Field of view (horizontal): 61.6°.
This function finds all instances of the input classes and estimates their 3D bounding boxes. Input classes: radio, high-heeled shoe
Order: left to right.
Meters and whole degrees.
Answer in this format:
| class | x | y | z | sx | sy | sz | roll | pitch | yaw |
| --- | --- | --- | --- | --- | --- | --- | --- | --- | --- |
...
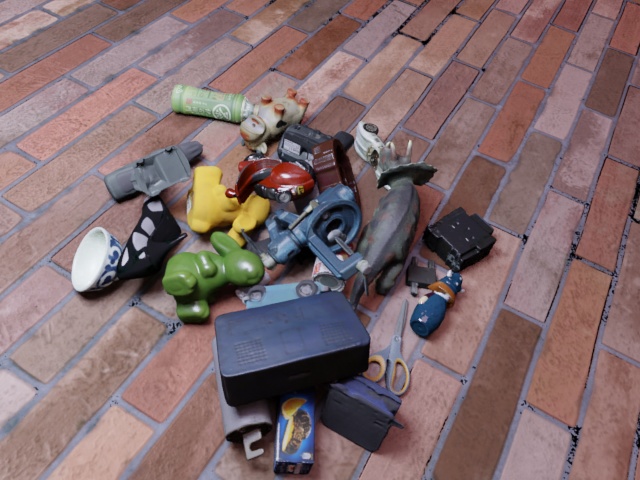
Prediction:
| class | x | y | z | sx | sy | sz | roll | pitch | yaw |
| --- | --- | --- | --- | --- | --- | --- | --- | --- | --- |
| high-heeled shoe | -0.344 | -0.006 | 1.038 | 0.145 | 0.086 | 0.249 | -33 | 34 | -16 |
| radio | -0.048 | 0.162 | 0.842 | 0.230 | 0.073 | 0.131 | -10 | 39 | -15 |

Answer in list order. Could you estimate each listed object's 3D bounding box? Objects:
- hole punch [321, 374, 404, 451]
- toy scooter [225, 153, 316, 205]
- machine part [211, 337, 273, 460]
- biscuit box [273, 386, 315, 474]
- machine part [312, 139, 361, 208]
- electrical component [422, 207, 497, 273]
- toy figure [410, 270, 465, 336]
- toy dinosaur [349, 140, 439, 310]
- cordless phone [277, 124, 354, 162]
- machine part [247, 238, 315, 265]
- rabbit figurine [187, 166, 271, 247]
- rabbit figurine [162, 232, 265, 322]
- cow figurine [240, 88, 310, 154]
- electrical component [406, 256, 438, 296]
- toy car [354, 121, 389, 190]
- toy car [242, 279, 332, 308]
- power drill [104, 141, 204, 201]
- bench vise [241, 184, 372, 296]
| class | x | y | z | sx | sy | sz | roll | pitch | yaw |
| --- | --- | --- | --- | --- | --- | --- | --- | --- | --- |
| hole punch | 0.073 | 0.261 | 0.875 | 0.142 | 0.115 | 0.092 | 29 | 45 | 14 |
| toy scooter | -0.106 | -0.111 | 1.048 | 0.184 | 0.075 | 0.135 | 18 | 44 | 29 |
| machine part | -0.131 | 0.237 | 0.885 | 0.079 | 0.079 | 0.243 | -8 | 54 | -14 |
| biscuit box | -0.040 | 0.269 | 0.880 | 0.059 | 0.062 | 0.203 | 5 | 51 | -6 |
| machine part | 0.034 | -0.128 | 1.139 | 0.056 | 0.179 | 0.179 | -15 | 50 | 14 |
| electrical component | 0.305 | -0.005 | 1.152 | 0.134 | 0.058 | 0.115 | -28 | 62 | -26 |
| toy figure | 0.227 | 0.117 | 1.040 | 0.058 | 0.064 | 0.154 | 15 | 46 | 36 |
| toy dinosaur | 0.142 | -0.032 | 1.065 | 0.131 | 0.192 | 0.405 | 14 | 50 | 6 |
| cordless phone | -0.003 | -0.238 | 1.294 | 0.147 | 0.088 | 0.184 | 26 | 42 | 14 |
| machine part | -0.078 | 0.017 | 1.093 | 0.139 | 0.039 | 0.084 | -11 | 59 | -18 |
| rabbit figurine | -0.178 | -0.063 | 1.099 | 0.173 | 0.121 | 0.162 | 5 | 46 | -28 |
| rabbit figurine | -0.183 | 0.063 | 0.993 | 0.170 | 0.121 | 0.159 | -11 | 31 | 3 |
| cow figurine | -0.118 | -0.280 | 1.286 | 0.086 | 0.127 | 0.195 | 36 | 41 | 19 |
| electrical component | 0.209 | 0.076 | 1.095 | 0.063 | 0.021 | 0.094 | 11 | 50 | 0 |
| toy car | 0.137 | -0.200 | 1.273 | 0.056 | 0.073 | 0.202 | -19 | 56 | -22 |
| toy car | -0.055 | 0.131 | 0.967 | 0.162 | 0.109 | 0.103 | -6 | 72 | -2 |
| power drill | -0.328 | -0.154 | 1.113 | 0.232 | 0.085 | 0.207 | -29 | 24 | -18 |
| bench vise | 0.001 | 0.004 | 0.983 | 0.224 | 0.128 | 0.241 | -33 | 45 | -12 |
